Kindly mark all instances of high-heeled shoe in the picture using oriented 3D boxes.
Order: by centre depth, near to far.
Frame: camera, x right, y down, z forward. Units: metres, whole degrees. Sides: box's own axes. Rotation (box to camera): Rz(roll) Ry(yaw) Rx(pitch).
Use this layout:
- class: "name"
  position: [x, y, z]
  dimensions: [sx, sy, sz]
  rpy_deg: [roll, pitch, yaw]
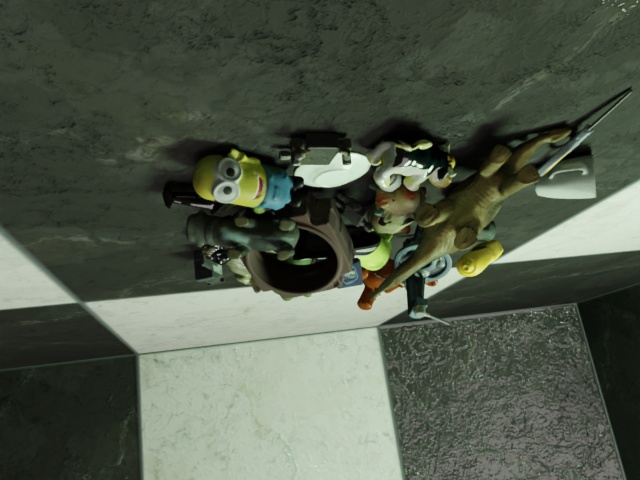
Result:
- class: "high-heeled shoe"
  position: [-0.002, -0.003, 1.093]
  dimensions: [0.249, 0.086, 0.145]
  rpy_deg: [6, 172, -27]

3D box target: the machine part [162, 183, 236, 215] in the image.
- class: "machine part"
  position: [-0.202, -0.070, 0.925]
  dimensions: [0.139, 0.039, 0.084]
  rpy_deg: [3, 165, -38]

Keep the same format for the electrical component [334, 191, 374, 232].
- class: "electrical component"
  position: [0.068, -0.054, 1.036]
  dimensions: [0.021, 0.094, 0.063]
  rpy_deg: [-46, 173, -17]

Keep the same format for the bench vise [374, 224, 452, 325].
- class: "bench vise"
  position: [0.208, 0.078, 1.151]
  dimensions: [0.129, 0.241, 0.223]
  rpy_deg: [17, 136, -6]

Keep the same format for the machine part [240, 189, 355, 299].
- class: "machine part"
  position: [-0.048, 0.014, 1.034]
  dimensions: [0.202, 0.087, 0.200]
  rpy_deg: [-13, 129, 18]

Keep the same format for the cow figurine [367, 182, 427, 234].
- class: "cow figurine"
  position: [0.143, -0.065, 1.039]
  dimensions: [0.127, 0.085, 0.195]
  rpy_deg: [-6, 167, -14]

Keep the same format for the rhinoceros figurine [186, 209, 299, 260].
- class: "rhinoceros figurine"
  position: [-0.129, -0.015, 0.904]
  dimensions: [0.190, 0.073, 0.112]
  rpy_deg: [3, -165, -6]

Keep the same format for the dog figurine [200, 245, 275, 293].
- class: "dog figurine"
  position: [-0.197, 0.033, 1.200]
  dimensions: [0.190, 0.121, 0.172]
  rpy_deg: [20, 146, -32]

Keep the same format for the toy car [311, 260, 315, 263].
- class: "toy car"
  position: [0.052, 0.045, 1.398]
  dimensions: [0.202, 0.053, 0.089]
  rpy_deg: [-1, 157, -36]

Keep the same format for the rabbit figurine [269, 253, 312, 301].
- class: "rabbit figurine"
  position: [-0.072, 0.058, 1.262]
  dimensions: [0.121, 0.159, 0.170]
  rpy_deg: [8, 143, -19]

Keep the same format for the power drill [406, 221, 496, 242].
- class: "power drill"
  position: [0.297, -0.010, 1.313]
  dimensions: [0.232, 0.086, 0.207]
  rpy_deg: [-2, 155, -30]

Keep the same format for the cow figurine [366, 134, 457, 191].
- class: "cow figurine"
  position: [0.167, -0.129, 0.866]
  dimensions: [0.167, 0.068, 0.098]
  rpy_deg: [2, 154, -33]

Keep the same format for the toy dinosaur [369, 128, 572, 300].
- class: "toy dinosaur"
  position: [0.246, -0.035, 0.963]
  dimensions: [0.471, 0.105, 0.198]
  rpy_deg: [-41, 169, 15]

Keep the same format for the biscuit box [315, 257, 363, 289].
- class: "biscuit box"
  position: [0.037, 0.048, 1.213]
  dimensions: [0.059, 0.062, 0.203]
  rpy_deg: [-11, -163, -12]

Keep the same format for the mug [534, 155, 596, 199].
- class: "mug"
  position: [0.464, -0.117, 1.022]
  dimensions: [0.107, 0.080, 0.109]
  rpy_deg: [-6, 170, 28]

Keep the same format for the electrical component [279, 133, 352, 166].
- class: "electrical component"
  position: [-0.003, -0.130, 0.807]
  dimensions: [0.102, 0.045, 0.078]
  rpy_deg: [-1, 160, -23]

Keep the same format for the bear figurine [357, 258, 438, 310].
- class: "bear figurine"
  position: [0.178, 0.097, 1.332]
  dimensions: [0.196, 0.120, 0.132]
  rpy_deg: [-2, -146, 46]

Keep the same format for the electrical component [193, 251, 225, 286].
- class: "electrical component"
  position: [-0.268, 0.062, 1.262]
  dimensions: [0.048, 0.075, 0.119]
  rpy_deg: [-12, 167, 11]

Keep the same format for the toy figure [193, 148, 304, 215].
- class: "toy figure"
  position: [-0.113, -0.085, 0.847]
  dimensions: [0.180, 0.082, 0.089]
  rpy_deg: [4, 166, -44]
